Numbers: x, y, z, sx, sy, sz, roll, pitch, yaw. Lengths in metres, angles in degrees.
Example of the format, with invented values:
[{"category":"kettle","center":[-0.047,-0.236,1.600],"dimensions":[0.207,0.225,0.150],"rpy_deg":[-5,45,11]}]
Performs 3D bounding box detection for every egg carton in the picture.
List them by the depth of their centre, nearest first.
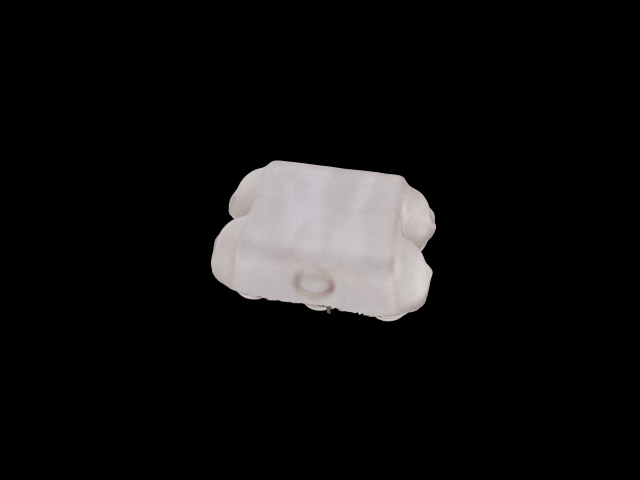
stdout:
[{"category":"egg carton","center":[0.004,0.001,0.400],"dimensions":[0.150,0.069,0.107],"rpy_deg":[7,50,6]}]
